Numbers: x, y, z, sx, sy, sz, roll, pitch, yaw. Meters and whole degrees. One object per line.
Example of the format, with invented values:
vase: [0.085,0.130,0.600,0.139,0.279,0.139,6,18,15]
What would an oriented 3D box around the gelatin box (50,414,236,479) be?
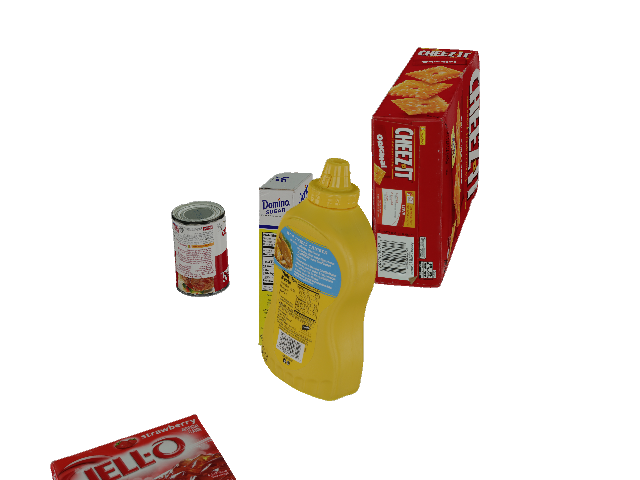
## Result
gelatin box: [-0.096,0.137,0.586,0.089,0.030,0.073,-15,28,-20]

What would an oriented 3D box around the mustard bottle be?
mustard bottle: [0.001,0.026,0.866,0.058,0.192,0.096,-11,28,-39]

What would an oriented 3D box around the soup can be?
soup can: [-0.150,0.010,1.329,0.068,0.102,0.068,-1,25,0]

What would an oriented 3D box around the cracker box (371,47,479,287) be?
cracker box: [0.104,-0.075,1.014,0.072,0.164,0.213,5,27,15]

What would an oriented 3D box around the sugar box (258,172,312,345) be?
sugar box: [-0.038,0.019,1.166,0.048,0.176,0.093,2,14,12]
